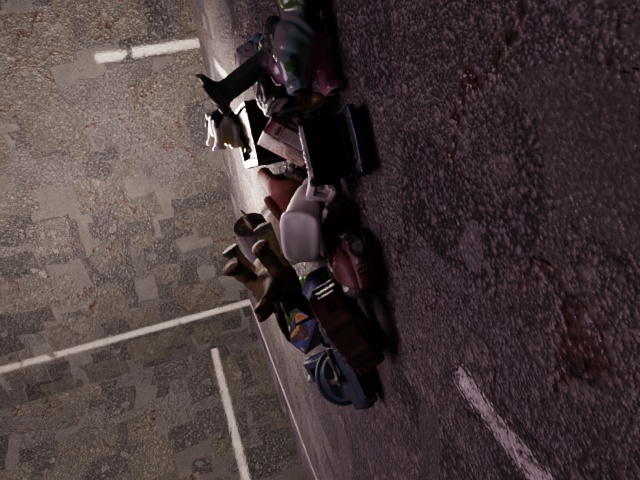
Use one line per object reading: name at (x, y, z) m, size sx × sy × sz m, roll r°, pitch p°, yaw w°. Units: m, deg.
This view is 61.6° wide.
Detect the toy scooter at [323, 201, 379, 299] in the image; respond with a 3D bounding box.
toy scooter at (0.048, 0.009, 0.921) m, size 0.184 × 0.075 × 0.135 m, roll -121°, pitch 22°, yaw -64°

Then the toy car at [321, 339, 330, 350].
toy car at (0.015, 0.168, 1.261) m, size 0.073 × 0.056 × 0.201 m, roll -125°, pitch 25°, yaw -73°

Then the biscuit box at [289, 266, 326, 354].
biscuit box at (-0.013, 0.154, 1.178) m, size 0.063 × 0.059 × 0.202 m, roll 34°, pitch 125°, yaw 24°

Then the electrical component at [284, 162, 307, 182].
electrical component at (-0.038, -0.163, 1.074) m, size 0.078 × 0.045 × 0.102 m, roll 145°, pitch 147°, yaw -70°

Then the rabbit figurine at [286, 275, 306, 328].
rabbit figurine at (-0.055, 0.184, 1.344) m, size 0.170 × 0.121 × 0.159 m, roll -80°, pitch -22°, yaw -76°

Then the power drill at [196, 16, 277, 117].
power drill at (-0.131, -0.336, 1.034) m, size 0.085 × 0.207 × 0.232 m, roll 61°, pitch 180°, yaw -43°

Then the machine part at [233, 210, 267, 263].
machine part at (-0.133, 0.021, 1.221) m, size 0.079 × 0.079 × 0.242 m, roll -118°, pitch 3°, yaw -45°

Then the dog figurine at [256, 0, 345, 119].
dog figurine at (-0.044, -0.323, 0.860) m, size 0.192 × 0.108 × 0.219 m, roll -17°, pitch 83°, yaw 58°

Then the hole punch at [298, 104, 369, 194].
hole punch at (0.033, -0.145, 0.829) m, size 0.116 × 0.092 × 0.142 m, roll -27°, pitch -78°, yaw -70°

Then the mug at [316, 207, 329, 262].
mug at (-0.002, -0.003, 1.119) m, size 0.110 × 0.081 × 0.107 m, roll 51°, pitch 164°, yaw 48°

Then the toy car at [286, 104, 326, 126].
toy car at (-0.031, -0.243, 1.020) m, size 0.202 × 0.053 × 0.089 m, roll -124°, pitch 42°, yaw -54°

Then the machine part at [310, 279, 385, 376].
machine part at (0.050, 0.149, 0.946) m, size 0.179 × 0.056 × 0.179 m, roll 55°, pitch -173°, yaw -10°

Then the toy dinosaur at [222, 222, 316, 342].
toy dinosaur at (-0.089, 0.076, 1.004) m, size 0.198 × 0.105 × 0.471 m, roll 59°, pitch -176°, yaw -12°

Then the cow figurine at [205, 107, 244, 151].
cow figurine at (-0.219, -0.254, 1.186) m, size 0.167 × 0.068 × 0.098 m, roll -139°, pitch 43°, yaw -63°

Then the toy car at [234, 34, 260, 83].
toy car at (-0.141, -0.404, 1.203) m, size 0.162 × 0.103 × 0.109 m, roll -122°, pitch 23°, yaw -48°

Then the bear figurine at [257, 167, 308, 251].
bear figurine at (-0.059, -0.063, 1.197) m, size 0.132 × 0.120 × 0.195 m, roll -119°, pitch 14°, yaw -57°

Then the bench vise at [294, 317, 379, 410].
bench vise at (0.023, 0.253, 1.128) m, size 0.223 × 0.129 × 0.240 m, roll 56°, pitch 146°, yaw 2°

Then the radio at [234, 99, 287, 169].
radio at (-0.130, -0.224, 1.152) m, size 0.230 × 0.073 × 0.131 m, roll -156°, pitch 54°, yaw -75°

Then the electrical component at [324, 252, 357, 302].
electrical component at (0.044, 0.083, 1.067) m, size 0.075 × 0.048 × 0.119 m, roll -124°, pitch 25°, yaw -55°
